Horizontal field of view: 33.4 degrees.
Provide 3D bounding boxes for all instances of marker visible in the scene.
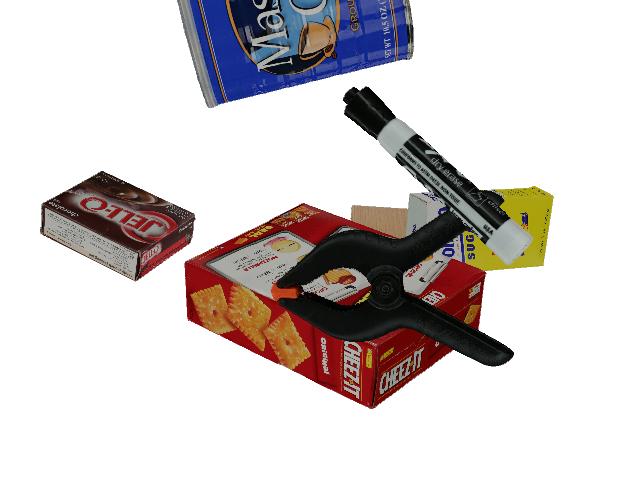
[{"bbox_3d":[0.057,-0.035,0.539,0.121,0.020,0.020,44,12,13],"label":"marker"}]

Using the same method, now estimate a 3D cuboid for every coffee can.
[{"bbox_3d":[-0.019,-0.154,0.705,0.140,0.103,0.103,-14,0,-1],"label":"coffee can"}]

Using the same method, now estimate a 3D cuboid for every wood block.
[{"bbox_3d":[0.086,0.031,1.560,0.091,0.090,0.206,4,25,0],"label":"wood block"}]

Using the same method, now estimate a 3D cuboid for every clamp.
[{"bbox_3d":[0.054,0.040,0.745,0.171,0.120,0.039,-12,-2,13],"label":"clamp"}]

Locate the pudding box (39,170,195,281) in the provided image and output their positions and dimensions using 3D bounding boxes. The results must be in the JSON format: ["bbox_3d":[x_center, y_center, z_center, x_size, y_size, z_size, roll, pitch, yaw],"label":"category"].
[{"bbox_3d":[-0.187,-0.015,0.988,0.114,0.039,0.089,23,31,18],"label":"pudding box"}]

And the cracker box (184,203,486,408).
[{"bbox_3d":[0.011,0.051,0.945,0.214,0.072,0.163,22,34,34],"label":"cracker box"}]

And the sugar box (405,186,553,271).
[{"bbox_3d":[0.186,-0.011,1.255,0.176,0.093,0.048,-6,20,-26],"label":"sugar box"}]
